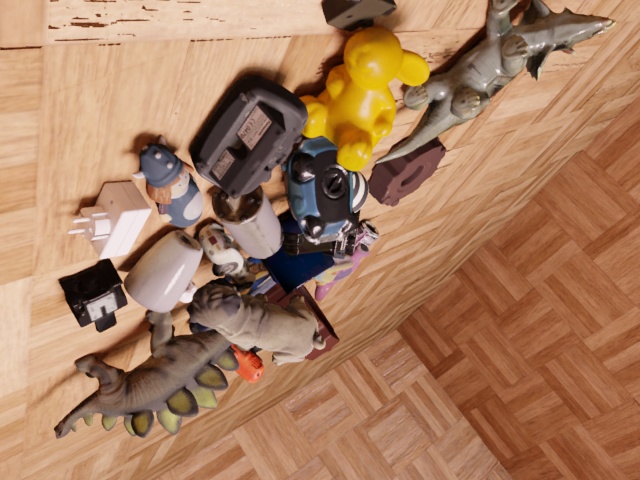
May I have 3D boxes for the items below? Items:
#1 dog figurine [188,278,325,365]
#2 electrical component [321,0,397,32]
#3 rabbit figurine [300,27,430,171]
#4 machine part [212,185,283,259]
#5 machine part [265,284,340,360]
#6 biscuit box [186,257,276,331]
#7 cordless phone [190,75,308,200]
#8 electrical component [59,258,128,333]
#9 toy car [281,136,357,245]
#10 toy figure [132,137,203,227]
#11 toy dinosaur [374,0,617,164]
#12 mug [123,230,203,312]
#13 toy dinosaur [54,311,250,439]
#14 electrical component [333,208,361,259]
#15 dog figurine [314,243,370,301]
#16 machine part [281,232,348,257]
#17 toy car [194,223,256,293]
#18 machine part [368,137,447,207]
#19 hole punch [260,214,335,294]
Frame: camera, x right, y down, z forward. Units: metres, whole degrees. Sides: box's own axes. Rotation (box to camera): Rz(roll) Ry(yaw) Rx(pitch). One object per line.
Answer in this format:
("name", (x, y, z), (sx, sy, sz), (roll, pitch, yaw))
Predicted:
("dog figurine", (-0.093, 0.128, 0.837), (0.173, 0.121, 0.190), (1, 165, 19))
("electrical component", (0.046, -0.267, 0.586), (0.078, 0.045, 0.102), (-16, 178, 44))
("rabbit figurine", (0.064, -0.192, 0.673), (0.162, 0.122, 0.173), (-35, 161, -22))
("machine part", (-0.105, -0.031, 0.817), (0.079, 0.079, 0.243), (-36, 161, -5))
("machine part", (-0.051, 0.159, 1.174), (0.087, 0.201, 0.201), (-36, 162, 1))
("biscuit box", (-0.161, 0.100, 1.052), (0.203, 0.059, 0.062), (-39, 163, 2))
("cordless phone", (-0.063, -0.130, 0.688), (0.146, 0.089, 0.184), (-48, 170, 26))
("electrical component", (-0.312, 0.083, 0.754), (0.075, 0.048, 0.119), (-29, 160, -24))
("toy car", (-0.005, -0.077, 0.829), (0.109, 0.161, 0.103), (-11, -168, -32))
("toy figure", (-0.175, -0.064, 0.640), (0.058, 0.064, 0.154), (0, 159, -2))
("toy dinosaur", (0.261, -0.262, 0.889), (0.405, 0.131, 0.192), (-38, 162, 21))
("mug", (-0.215, 0.040, 0.786), (0.107, 0.081, 0.109), (-50, 167, 14))
("toy dinosaur", (-0.259, 0.225, 0.959), (0.471, 0.198, 0.105), (-34, 164, -7))
("electrical component", (0.045, -0.035, 1.006), (0.114, 0.058, 0.134), (85, 15, -65))
("dog figurine", (0.003, 0.062, 1.194), (0.191, 0.108, 0.219), (-25, 161, -41))
("machine part", (-0.002, -0.003, 0.893), (0.139, 0.039, 0.084), (-9, 128, -41))
("toy car", (-0.151, 0.033, 0.886), (0.056, 0.073, 0.201), (-34, 161, -6))
("machine part", (0.178, -0.144, 1.100), (0.179, 0.056, 0.179), (-34, 161, -14))
("hole punch", (-0.048, 0.023, 0.964), (0.142, 0.115, 0.092), (-32, -158, -8))
